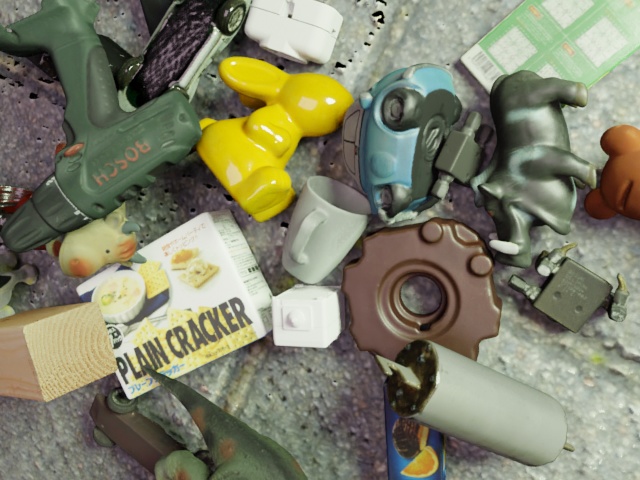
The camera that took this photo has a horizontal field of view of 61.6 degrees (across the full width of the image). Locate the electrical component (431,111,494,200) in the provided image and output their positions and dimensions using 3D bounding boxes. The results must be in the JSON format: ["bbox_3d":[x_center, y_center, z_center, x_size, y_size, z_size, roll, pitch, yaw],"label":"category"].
[{"bbox_3d":[0.145,-0.081,0.550,0.021,0.063,0.094,27,93,37],"label":"electrical component"}]

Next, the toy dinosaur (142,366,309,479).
[{"bbox_3d":[-0.053,0.297,0.586,0.192,0.131,0.404,-28,96,29],"label":"toy dinosaur"}]

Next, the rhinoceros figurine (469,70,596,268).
[{"bbox_3d":[0.202,-0.066,0.519,0.112,0.073,0.190,0,103,15],"label":"rhinoceros figurine"}]

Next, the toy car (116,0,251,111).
[{"bbox_3d":[-0.152,-0.211,0.592,0.073,0.056,0.201,36,96,3],"label":"toy car"}]

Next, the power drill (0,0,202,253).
[{"bbox_3d":[-0.252,-0.122,0.534,0.232,0.086,0.207,-26,85,1],"label":"power drill"}]

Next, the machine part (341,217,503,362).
[{"bbox_3d":[0.108,0.062,0.580,0.180,0.056,0.179,2,98,18],"label":"machine part"}]

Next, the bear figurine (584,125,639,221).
[{"bbox_3d":[0.356,-0.047,0.476,0.196,0.132,0.120,31,143,41],"label":"bear figurine"}]

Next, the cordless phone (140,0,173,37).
[{"bbox_3d":[-0.164,-0.307,0.626,0.147,0.089,0.184,-10,104,17],"label":"cordless phone"}]

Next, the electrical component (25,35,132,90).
[{"bbox_3d":[-0.275,-0.211,0.640,0.134,0.115,0.058,39,103,8],"label":"electrical component"}]

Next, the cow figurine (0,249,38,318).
[{"bbox_3d":[-0.477,0.095,0.745,0.068,0.098,0.167,38,105,3],"label":"cow figurine"}]

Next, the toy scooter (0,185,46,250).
[{"bbox_3d":[-0.404,-0.031,0.689,0.184,0.135,0.075,15,99,14],"label":"toy scooter"}]

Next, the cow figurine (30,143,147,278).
[{"bbox_3d":[-0.264,-0.033,0.631,0.127,0.195,0.085,0,133,-6],"label":"cow figurine"}]

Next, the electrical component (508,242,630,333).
[{"bbox_3d":[0.254,0.049,0.539,0.102,0.045,0.078,40,104,10],"label":"electrical component"}]

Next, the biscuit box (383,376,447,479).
[{"bbox_3d":[0.109,0.248,0.597,0.063,0.059,0.202,-2,95,17],"label":"biscuit box"}]

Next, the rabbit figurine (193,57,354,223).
[{"bbox_3d":[-0.048,-0.123,0.596,0.173,0.122,0.162,-36,75,4],"label":"rabbit figurine"}]

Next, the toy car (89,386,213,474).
[{"bbox_3d":[-0.216,0.269,0.705,0.202,0.053,0.089,34,121,11],"label":"toy car"}]

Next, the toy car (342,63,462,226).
[{"bbox_3d":[0.075,-0.102,0.558,0.103,0.109,0.161,22,115,37],"label":"toy car"}]

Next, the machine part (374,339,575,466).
[{"bbox_3d":[0.154,0.160,0.525,0.243,0.079,0.079,25,105,-19],"label":"machine part"}]

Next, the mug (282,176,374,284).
[{"bbox_3d":[-0.001,-0.002,0.586,0.081,0.109,0.107,29,117,8],"label":"mug"}]
